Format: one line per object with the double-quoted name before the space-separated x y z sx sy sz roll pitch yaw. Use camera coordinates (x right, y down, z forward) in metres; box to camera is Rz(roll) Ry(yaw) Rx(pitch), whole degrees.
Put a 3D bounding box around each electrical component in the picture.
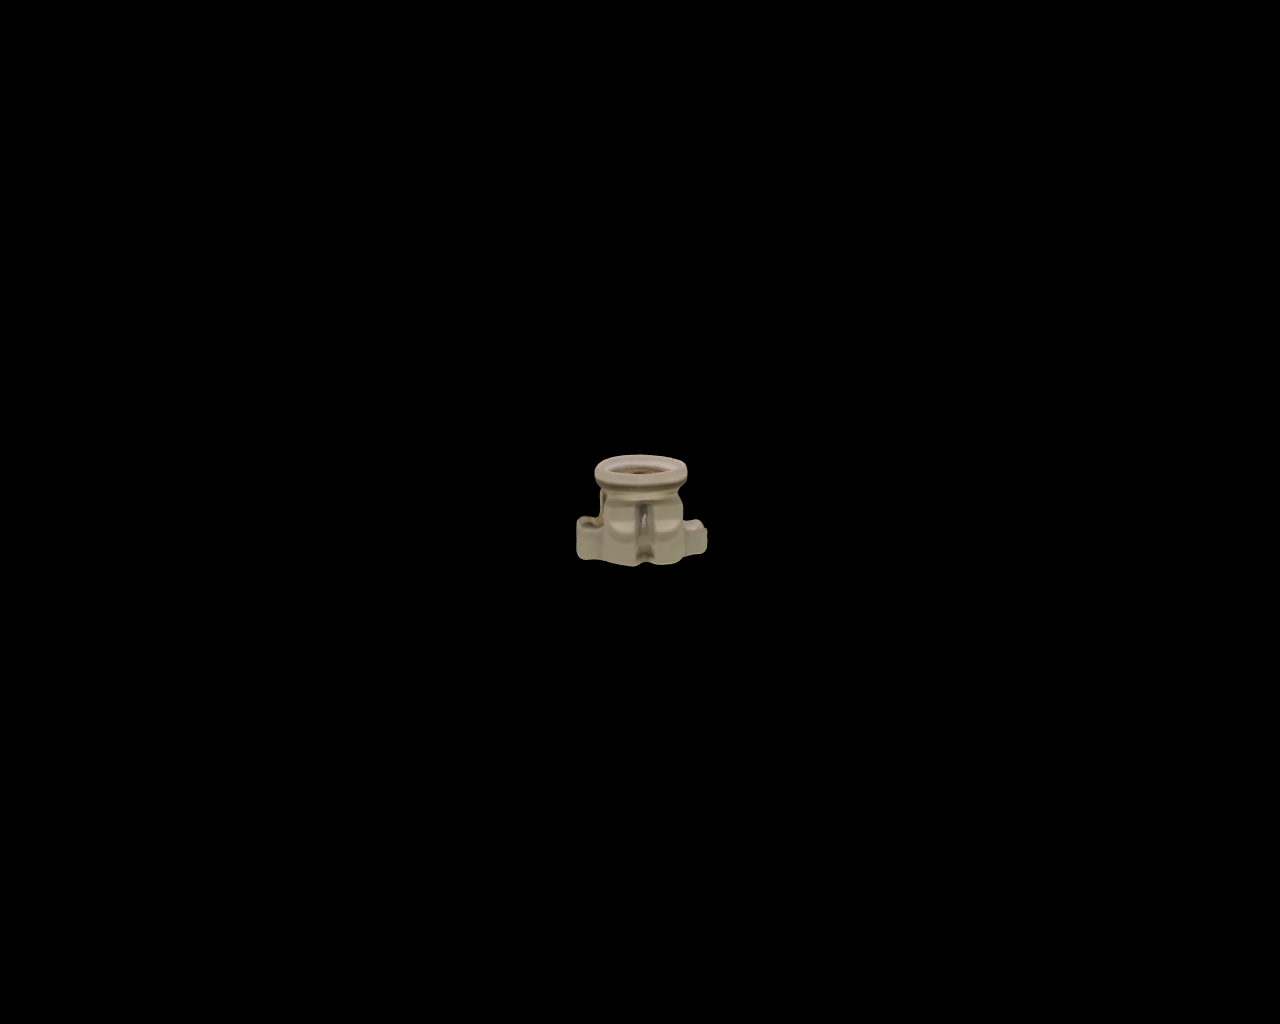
"electrical component" 0.001 -0.003 0.650 0.078 0.056 0.058 -1 16 -5
